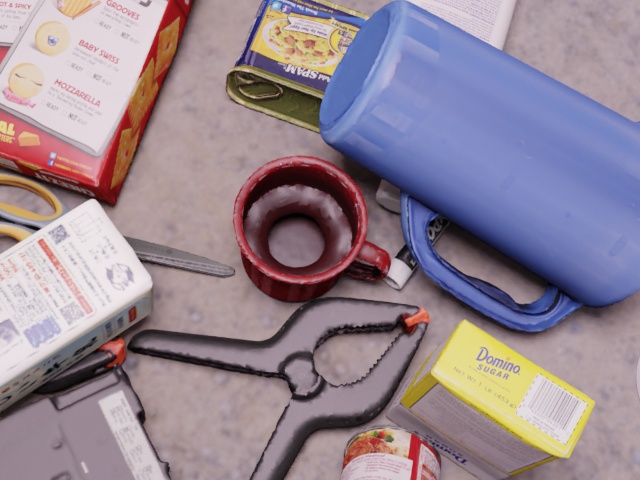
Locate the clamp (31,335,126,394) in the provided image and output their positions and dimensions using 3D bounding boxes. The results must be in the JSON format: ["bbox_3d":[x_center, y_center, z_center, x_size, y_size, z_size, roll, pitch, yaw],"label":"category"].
[{"bbox_3d":[-0.226,0.072,0.747,0.171,0.039,0.120,18,73,5],"label":"clamp"}]

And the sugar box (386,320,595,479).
[{"bbox_3d":[0.103,0.110,0.692,0.093,0.176,0.048,33,75,5],"label":"sugar box"}]

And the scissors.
[{"bbox_3d":[-0.170,0.011,0.770,0.202,0.016,0.096,26,49,3],"label":"scissors"}]

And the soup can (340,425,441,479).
[{"bbox_3d":[0.042,0.181,0.697,0.068,0.069,0.102,16,37,0],"label":"soup can"}]

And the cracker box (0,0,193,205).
[{"bbox_3d":[-0.194,-0.153,0.789,0.164,0.072,0.213,18,79,4],"label":"cracker box"}]

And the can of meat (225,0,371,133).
[{"bbox_3d":[-0.011,-0.139,0.822,0.102,0.057,0.084,20,70,1],"label":"can of meat"}]

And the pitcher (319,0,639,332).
[{"bbox_3d":[0.120,-0.052,0.735,0.242,0.145,0.149,27,58,-17],"label":"pitcher"}]

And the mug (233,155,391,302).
[{"bbox_3d":[-0.005,0.001,0.766,0.117,0.081,0.093,19,72,1],"label":"mug"}]

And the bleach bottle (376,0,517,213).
[{"bbox_3d":[0.086,-0.142,0.829,0.102,0.068,0.250,20,74,-1],"label":"bleach bottle"}]

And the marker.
[{"bbox_3d":[0.088,-0.014,0.811,0.020,0.020,0.121,37,74,6],"label":"marker"}]

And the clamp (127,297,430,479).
[{"bbox_3d":[-0.013,0.110,0.755,0.210,0.036,0.164,-19,77,-6],"label":"clamp"}]
